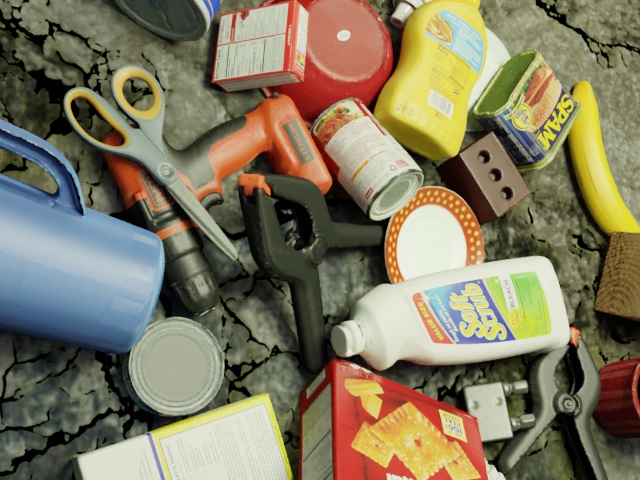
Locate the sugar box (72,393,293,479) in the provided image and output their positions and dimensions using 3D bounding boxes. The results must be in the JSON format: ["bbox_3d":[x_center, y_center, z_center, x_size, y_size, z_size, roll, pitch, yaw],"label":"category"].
[{"bbox_3d":[-0.115,0.203,0.918,0.176,0.048,0.093,-15,85,-22],"label":"sugar box"}]

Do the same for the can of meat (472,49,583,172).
[{"bbox_3d":[0.218,-0.137,1.123,0.084,0.058,0.102,46,64,-24],"label":"can of meat"}]

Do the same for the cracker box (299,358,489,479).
[{"bbox_3d":[0.067,0.216,0.919,0.164,0.072,0.213,25,30,-17],"label":"cracker box"}]

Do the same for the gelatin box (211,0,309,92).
[{"bbox_3d":[-0.056,-0.182,1.011,0.030,0.089,0.073,29,61,-57],"label":"gelatin box"}]

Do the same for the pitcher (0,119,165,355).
[{"bbox_3d":[-0.249,0.002,0.854,0.242,0.149,0.145,19,64,-22],"label":"pitcher"}]

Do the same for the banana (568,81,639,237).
[{"bbox_3d":[0.306,-0.078,1.175,0.069,0.037,0.198,-19,88,-50],"label":"banana"}]

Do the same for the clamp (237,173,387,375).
[{"bbox_3d":[-0.006,0.001,0.971,0.164,0.036,0.210,-57,135,-28],"label":"clamp"}]

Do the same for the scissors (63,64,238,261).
[{"bbox_3d":[-0.130,-0.077,0.933,0.201,0.016,0.096,36,66,-6],"label":"scissors"}]

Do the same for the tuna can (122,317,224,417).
[{"bbox_3d":[-0.130,0.112,0.937,0.086,0.034,0.086,5,76,-23],"label":"tuna can"}]

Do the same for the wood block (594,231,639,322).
[{"bbox_3d":[0.413,0.059,1.146,0.205,0.090,0.091,15,87,-20],"label":"wood block"}]

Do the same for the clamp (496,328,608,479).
[{"bbox_3d":[0.253,0.178,1.086,0.120,0.039,0.171,25,71,-13],"label":"clamp"}]

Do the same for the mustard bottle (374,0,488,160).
[{"bbox_3d":[0.122,-0.184,1.080,0.096,0.058,0.191,29,70,-28],"label":"mustard bottle"}]

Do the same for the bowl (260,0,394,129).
[{"bbox_3d":[0.013,-0.191,1.059,0.161,0.055,0.162,6,75,-23],"label":"bowl"}]

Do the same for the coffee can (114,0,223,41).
[{"bbox_3d":[-0.121,-0.271,0.992,0.102,0.103,0.140,31,67,-14],"label":"coffee can"}]

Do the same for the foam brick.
[{"bbox_3d":[0.168,-0.061,1.098,0.052,0.051,0.078,-34,93,-26],"label":"foam brick"}]

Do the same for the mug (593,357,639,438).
[{"bbox_3d":[0.345,0.167,1.106,0.117,0.082,0.093,24,70,-17],"label":"mug"}]

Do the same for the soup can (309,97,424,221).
[{"bbox_3d":[0.043,-0.077,1.018,0.068,0.069,0.102,-27,65,-26],"label":"soup can"}]

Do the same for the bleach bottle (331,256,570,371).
[{"bbox_3d":[0.122,0.081,1.018,0.250,0.068,0.102,-10,85,-33],"label":"bleach bottle"}]

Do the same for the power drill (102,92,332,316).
[{"bbox_3d":[-0.085,-0.043,0.980,0.187,0.057,0.184,-25,88,-26],"label":"power drill"}]
